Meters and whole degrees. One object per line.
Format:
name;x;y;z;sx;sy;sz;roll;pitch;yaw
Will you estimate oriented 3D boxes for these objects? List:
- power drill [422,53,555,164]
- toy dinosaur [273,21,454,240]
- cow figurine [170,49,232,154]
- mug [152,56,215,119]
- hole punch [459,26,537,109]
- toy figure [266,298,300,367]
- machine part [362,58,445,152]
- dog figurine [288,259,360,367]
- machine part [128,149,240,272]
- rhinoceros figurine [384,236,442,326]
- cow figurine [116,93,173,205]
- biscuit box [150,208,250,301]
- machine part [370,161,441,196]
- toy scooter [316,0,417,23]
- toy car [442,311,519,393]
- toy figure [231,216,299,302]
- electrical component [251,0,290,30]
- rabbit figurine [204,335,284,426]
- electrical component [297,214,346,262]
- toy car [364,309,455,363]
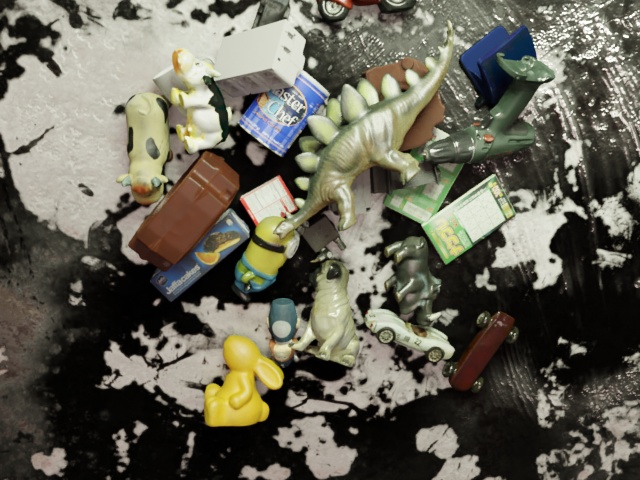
power drill;0.313;-0.224;0.968;0.232;0.086;0.207;-6;133;-24
toy dinosaur;0.087;-0.175;0.935;0.471;0.105;0.198;-41;97;-2
cow figurine;-0.193;-0.233;0.889;0.098;0.068;0.167;-17;131;-25
mug;-0.220;-0.266;0.949;0.109;0.081;0.107;-33;119;-6
hole punch;0.339;-0.322;0.992;0.142;0.092;0.115;-40;109;1
toy figure;-0.077;0.196;1.098;0.064;0.058;0.154;10;109;30
machine part;0.145;-0.247;0.997;0.179;0.056;0.179;0;104;-1
dog figurine;0.038;0.149;1.088;0.121;0.172;0.190;12;77;30
machine part;-0.230;-0.054;0.935;0.087;0.201;0.201;42;97;-18
rhinoceros figurine;0.193;0.085;1.095;0.112;0.073;0.190;-14;104;-15
cow figurine;-0.301;-0.157;0.938;0.085;0.127;0.194;3;102;-4
biscuit box;-0.229;0.028;1.031;0.203;0.059;0.062;-39;106;5
machine part;0.162;-0.128;1.033;0.139;0.039;0.084;-1;91;11
toy scooter;0.080;-0.458;0.931;0.184;0.075;0.135;-8;105;0
toy car;0.345;0.239;1.160;0.089;0.053;0.202;28;104;-2
toy figure;-0.111;0.036;1.025;0.089;0.082;0.180;23;119;-36
electrical component;-0.078;-0.406;0.924;0.048;0.075;0.119;18;106;-12
rabbit figurine;-0.155;0.279;1.083;0.162;0.122;0.173;2;86;0
electrical component;-0.002;-0.005;1.057;0.078;0.045;0.102;-29;107;3
toy car;0.185;0.196;1.118;0.202;0.073;0.056;23;105;-13
